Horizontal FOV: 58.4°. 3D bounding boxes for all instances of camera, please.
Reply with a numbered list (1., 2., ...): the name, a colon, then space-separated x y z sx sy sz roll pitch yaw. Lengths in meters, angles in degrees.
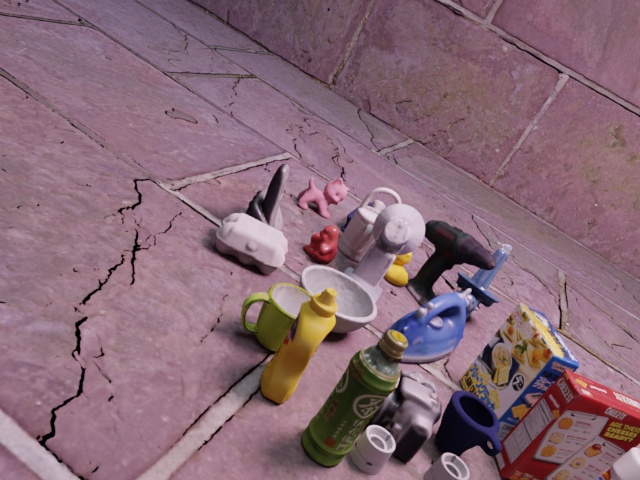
1. camera: 0.121 0.258 0.933 0.137 0.100 0.143 30 23 0

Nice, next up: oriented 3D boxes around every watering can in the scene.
1. watering can: 0.129 -0.049 1.437 0.101 0.194 0.172 20 25 -21

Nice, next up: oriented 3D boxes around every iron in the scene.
1. iron: 0.227 0.167 1.185 0.118 0.141 0.259 43 27 27

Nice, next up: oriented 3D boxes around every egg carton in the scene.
1. egg carton: -0.139 0.006 1.176 0.150 0.069 0.107 26 24 -8

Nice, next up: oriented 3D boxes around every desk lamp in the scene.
1. desk lamp: 0.144 0.028 1.277 0.118 0.213 0.203 32 24 6

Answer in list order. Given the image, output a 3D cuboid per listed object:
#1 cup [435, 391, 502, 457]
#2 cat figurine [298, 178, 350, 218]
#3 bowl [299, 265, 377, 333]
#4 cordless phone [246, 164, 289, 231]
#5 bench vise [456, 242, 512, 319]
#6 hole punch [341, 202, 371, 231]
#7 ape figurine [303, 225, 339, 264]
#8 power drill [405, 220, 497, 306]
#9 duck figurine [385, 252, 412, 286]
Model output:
1. cup: 0.243 0.324 0.948 0.092 0.095 0.117 11 30 -36
2. cat figurine: 0.017 -0.129 1.564 0.128 0.117 0.067 21 25 -20
3. bowl: 0.023 0.127 1.113 0.168 0.074 0.167 25 24 -12
4. cordless phone: -0.100 -0.093 1.273 0.094 0.185 0.147 27 24 -7
5. bench vise: 0.391 0.115 1.379 0.121 0.219 0.207 31 23 2
6. hole punch: 0.130 -0.042 1.555 0.108 0.091 0.101 38 25 17
7. ape figurine: 0.012 0.005 1.324 0.076 0.092 0.078 27 24 -7
8. power drill: 0.306 0.064 1.398 0.076 0.208 0.229 11 29 -36
9. duck figurine: 0.200 0.058 1.440 0.078 0.086 0.104 18 26 -25
